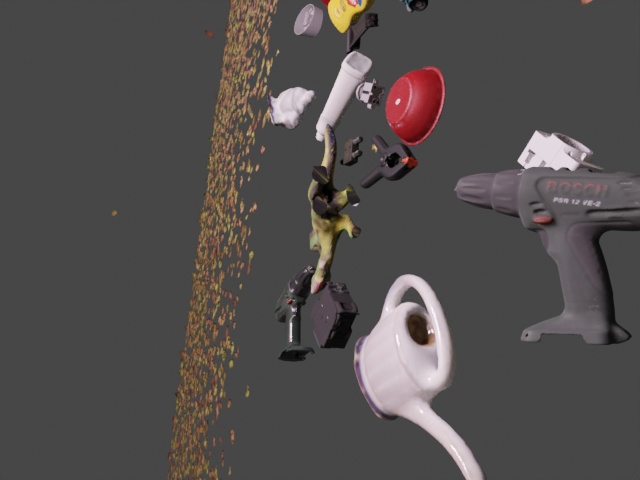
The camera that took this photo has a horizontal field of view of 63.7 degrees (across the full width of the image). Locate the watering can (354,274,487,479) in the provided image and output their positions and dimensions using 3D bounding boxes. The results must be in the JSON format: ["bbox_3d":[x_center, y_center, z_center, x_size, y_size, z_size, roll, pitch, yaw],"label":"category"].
[{"bbox_3d":[0.149,0.229,0.830,0.104,0.356,0.219,9,-39,-23],"label":"watering can"}]

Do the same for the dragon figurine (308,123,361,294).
[{"bbox_3d":[0.004,-0.064,1.281,0.122,0.420,0.238,9,-33,-15],"label":"dragon figurine"}]

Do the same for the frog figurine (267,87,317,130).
[{"bbox_3d":[-0.072,-0.421,1.607,0.158,0.141,0.120,-19,-43,22],"label":"frog figurine"}]
